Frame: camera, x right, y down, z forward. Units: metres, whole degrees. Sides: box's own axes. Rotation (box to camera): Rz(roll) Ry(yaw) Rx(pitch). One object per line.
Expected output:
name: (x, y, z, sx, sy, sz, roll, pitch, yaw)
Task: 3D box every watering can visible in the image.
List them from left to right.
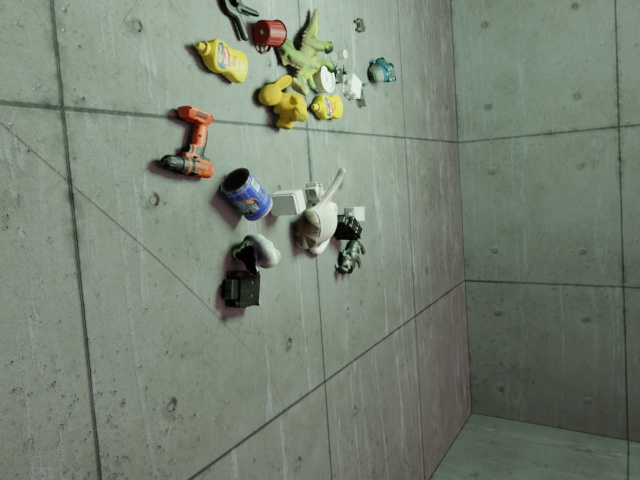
watering can: (0.006, -0.097, 1.925, 0.226, 0.104, 0.342, -22, 128, -59)

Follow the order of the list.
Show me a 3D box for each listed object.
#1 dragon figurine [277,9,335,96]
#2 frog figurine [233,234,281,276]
dragon figurine: (-0.068, -0.703, 1.885, 0.242, 0.121, 0.415, 9, 70, -50)
frog figurine: (-0.179, 0.038, 1.627, 0.160, 0.138, 0.121, -11, 115, -57)
